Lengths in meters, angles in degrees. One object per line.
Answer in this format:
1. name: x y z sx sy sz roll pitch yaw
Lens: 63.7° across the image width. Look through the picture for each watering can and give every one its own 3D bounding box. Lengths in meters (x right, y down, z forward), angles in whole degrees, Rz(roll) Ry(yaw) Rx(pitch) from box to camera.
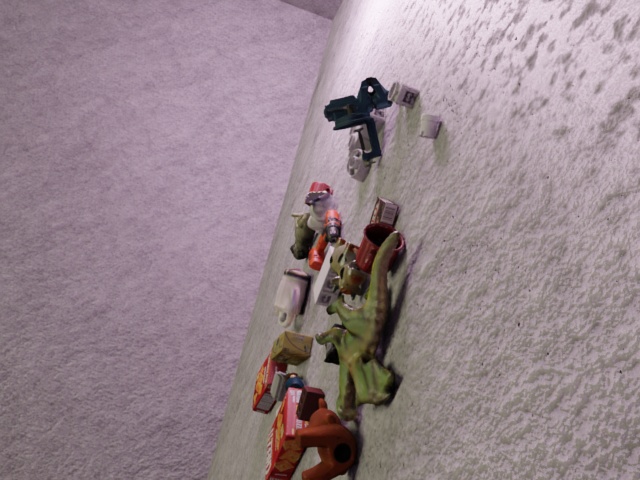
1. watering can: -0.120 0.216 1.971 0.346 0.104 0.226 168 119 -77

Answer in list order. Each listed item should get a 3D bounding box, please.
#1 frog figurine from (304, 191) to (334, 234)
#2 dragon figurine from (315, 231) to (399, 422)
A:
1. frog figurine: 0.006 -0.096 1.905 0.139 0.123 0.157 -126 16 -66
2. dragon figurine: 0.103 0.205 1.019 0.248 0.122 0.401 -114 37 -47
